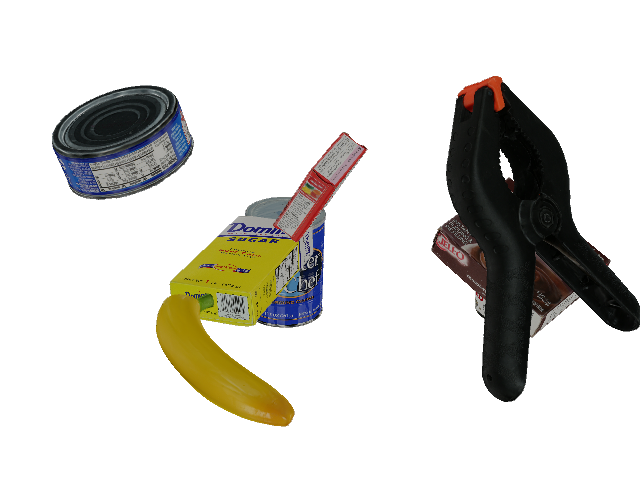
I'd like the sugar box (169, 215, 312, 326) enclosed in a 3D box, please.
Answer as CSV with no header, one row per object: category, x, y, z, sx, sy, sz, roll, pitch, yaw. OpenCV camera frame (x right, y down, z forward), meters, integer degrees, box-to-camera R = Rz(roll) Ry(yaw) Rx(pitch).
sugar box,-0.080,0.028,1.140,0.093,0.048,0.176,8,29,18

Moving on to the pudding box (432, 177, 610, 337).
pudding box,0.161,0.012,0.862,0.089,0.113,0.039,-34,-23,-29

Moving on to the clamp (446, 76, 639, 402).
clamp,0.107,-0.001,0.582,0.120,0.171,0.039,-33,8,-39

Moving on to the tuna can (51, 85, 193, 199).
tuna can,-0.127,-0.064,0.682,0.086,0.034,0.086,-11,35,8

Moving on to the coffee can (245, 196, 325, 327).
coffee can,-0.046,0.027,1.383,0.103,0.140,0.103,1,25,-1

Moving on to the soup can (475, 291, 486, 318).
soup can,0.208,0.033,1.184,0.068,0.102,0.068,0,29,0

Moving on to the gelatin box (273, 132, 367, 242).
gelatin box,0.000,-0.049,0.961,0.030,0.073,0.089,36,36,0

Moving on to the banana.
banana,-0.087,0.087,0.845,0.069,0.037,0.198,-9,30,-22
